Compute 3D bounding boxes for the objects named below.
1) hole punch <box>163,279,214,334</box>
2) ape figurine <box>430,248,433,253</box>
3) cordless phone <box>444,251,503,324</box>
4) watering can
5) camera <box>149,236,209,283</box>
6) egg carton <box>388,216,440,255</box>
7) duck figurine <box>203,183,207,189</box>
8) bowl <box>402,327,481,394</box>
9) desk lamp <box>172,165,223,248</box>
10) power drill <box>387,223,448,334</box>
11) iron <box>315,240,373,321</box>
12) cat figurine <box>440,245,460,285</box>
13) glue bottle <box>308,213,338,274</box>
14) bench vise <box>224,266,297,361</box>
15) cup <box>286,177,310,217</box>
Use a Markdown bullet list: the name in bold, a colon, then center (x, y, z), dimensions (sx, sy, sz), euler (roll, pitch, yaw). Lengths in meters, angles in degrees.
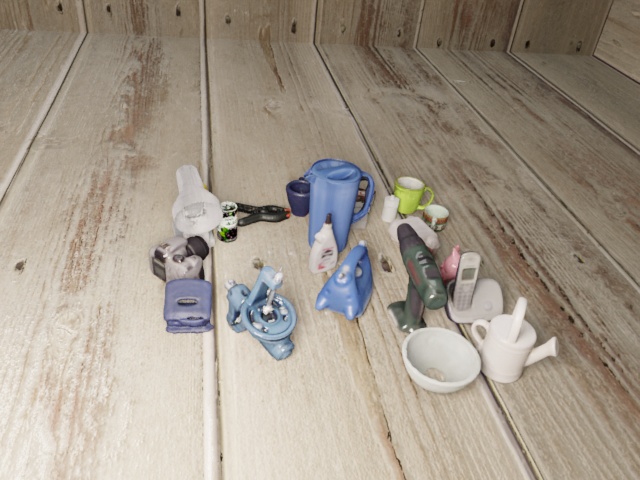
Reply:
- **hole punch**: center (-0.292, 0.147, 1.278), dimensions (0.109, 0.091, 0.101), euler (0, 36, -10)
- **ape figurine**: center (0.272, 0.057, 1.499), dimensions (0.076, 0.092, 0.077), euler (-6, 37, -17)
- **cordless phone**: center (0.376, 0.108, 1.366), dimensions (0.148, 0.185, 0.094), euler (-5, 37, -15)
- **watering can**: center (0.417, 0.207, 1.227), dimensions (0.173, 0.194, 0.101), euler (7, 35, 0)
- **camera**: center (-0.330, 0.042, 1.411), dimensions (0.142, 0.101, 0.137), euler (27, 40, 26)
- **egg carton**: center (0.260, -0.008, 1.607), dimensions (0.107, 0.069, 0.150), euler (-12, 40, -24)
- **duck figurine**: center (-0.343, -0.125, 1.655), dimensions (0.104, 0.086, 0.078), euler (24, 39, 22)
- **bowl**: center (0.251, 0.268, 1.217), dimensions (0.167, 0.075, 0.167), euler (5, 35, -3)
- **desk lamp**: center (-0.327, -0.071, 1.471), dimensions (0.118, 0.214, 0.202), euler (-9, 38, -20)
- **power drill**: center (0.216, 0.102, 1.326), dimensions (0.076, 0.208, 0.229), euler (-6, 37, -17)
- **iron**: center (0.079, 0.075, 1.399), dimensions (0.118, 0.141, 0.259), euler (16, 37, 13)
- **cat figurine**: center (0.347, 0.064, 1.481), dimensions (0.067, 0.118, 0.128), euler (14, 36, 11)
- **glue bottle**: center (0.013, 0.005, 1.458), dimensions (0.078, 0.173, 0.037), euler (-19, 43, -31)
- **bench vise**: center (-0.138, 0.133, 1.214), dimensions (0.207, 0.220, 0.122), euler (21, 38, 19)
- **cup**: center (-0.058, -0.125, 1.695), dimensions (0.091, 0.095, 0.117), euler (3, 36, -5)
